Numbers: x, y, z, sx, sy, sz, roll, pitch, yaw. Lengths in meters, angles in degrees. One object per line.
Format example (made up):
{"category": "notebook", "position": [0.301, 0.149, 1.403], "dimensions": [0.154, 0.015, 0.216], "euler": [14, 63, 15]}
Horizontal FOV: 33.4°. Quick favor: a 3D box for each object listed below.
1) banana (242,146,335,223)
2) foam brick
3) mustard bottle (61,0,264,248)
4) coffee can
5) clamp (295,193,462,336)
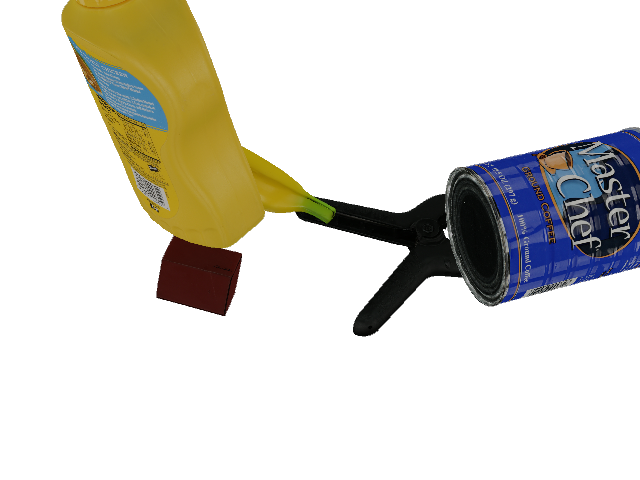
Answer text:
{"category": "banana", "position": [-0.064, -0.050, 0.809], "dimensions": [0.069, 0.037, 0.198], "euler": [39, -5, -33]}
{"category": "foam brick", "position": [-0.128, 0.037, 1.129], "dimensions": [0.078, 0.051, 0.053], "euler": [16, 31, 2]}
{"category": "mustard bottle", "position": [-0.090, -0.085, 0.570], "dimensions": [0.058, 0.191, 0.096], "euler": [-39, 51, -20]}
{"category": "coffee can", "position": [0.175, -0.018, 0.772], "dimensions": [0.140, 0.103, 0.103], "euler": [-13, 3, -12]}
{"category": "clamp", "position": [0.094, 0.010, 0.970], "dimensions": [0.209, 0.164, 0.036], "euler": [-8, -42, -11]}
